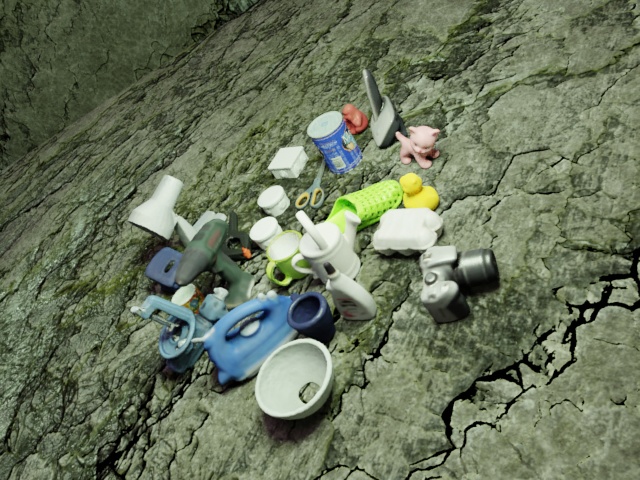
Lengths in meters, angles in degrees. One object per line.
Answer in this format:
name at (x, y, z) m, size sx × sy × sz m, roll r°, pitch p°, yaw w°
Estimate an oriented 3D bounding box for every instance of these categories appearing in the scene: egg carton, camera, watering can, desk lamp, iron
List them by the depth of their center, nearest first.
camera at (0.263, 0.066, 1.087) m, size 0.136 × 0.101 × 0.143 m, roll -14°, pitch 43°, yaw 25°
iron at (-0.144, 0.183, 1.227) m, size 0.258 × 0.142 × 0.118 m, roll -39°, pitch 38°, yaw -5°
egg carton at (0.192, -0.016, 1.249) m, size 0.149 × 0.070 × 0.107 m, roll -2°, pitch 49°, yaw 35°
watering can at (0.011, 0.003, 1.259) m, size 0.173 × 0.195 × 0.100 m, roll -48°, pitch 40°, yaw -15°
desk lamp at (-0.407, -0.065, 1.619) m, size 0.117 × 0.214 × 0.203 m, roll 13°, pitch 58°, yaw 43°

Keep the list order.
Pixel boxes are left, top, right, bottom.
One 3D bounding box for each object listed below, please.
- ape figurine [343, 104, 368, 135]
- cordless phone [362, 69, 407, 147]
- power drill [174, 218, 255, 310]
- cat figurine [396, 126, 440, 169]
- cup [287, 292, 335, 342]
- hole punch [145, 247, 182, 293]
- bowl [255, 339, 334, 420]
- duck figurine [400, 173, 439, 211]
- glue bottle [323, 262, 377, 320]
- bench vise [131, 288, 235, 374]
ape figurine at (0.095, -0.352, 1.653) m, size 0.076 × 0.092 × 0.077 m, roll -34°, pitch 38°, yaw 2°
cordless phone at (0.155, -0.356, 1.537) m, size 0.094 × 0.186 × 0.147 m, roll -26°, pitch 39°, yaw 11°
power drill at (-0.245, 0.070, 1.365) m, size 0.075 × 0.209 × 0.229 m, roll -15°, pitch 43°, yaw 24°
cat figurine at (0.240, -0.242, 1.410) m, size 0.127 × 0.118 × 0.067 m, roll 20°, pitch 63°, yaw 46°
cup at (-0.016, 0.163, 1.193) m, size 0.092 × 0.095 × 0.117 m, roll -41°, pitch 39°, yaw -8°
hole punch at (-0.403, 0.081, 1.563) m, size 0.100 × 0.091 × 0.109 m, roll 5°, pitch 53°, yaw 39°
bowl at (-0.037, 0.279, 1.103) m, size 0.167 × 0.075 × 0.167 m, roll -20°, pitch 41°, yaw 18°
duck figurine at (0.221, -0.113, 1.316) m, size 0.077 × 0.086 × 0.104 m, roll -39°, pitch 38°, yaw -6°
glue bottle at (0.048, 0.100, 1.148) m, size 0.078 × 0.174 × 0.037 m, roll -9°, pitch 45°, yaw 29°
bench vise at (-0.313, 0.172, 1.298) m, size 0.121 × 0.220 × 0.208 m, roll 9°, pitch 55°, yaw 41°
